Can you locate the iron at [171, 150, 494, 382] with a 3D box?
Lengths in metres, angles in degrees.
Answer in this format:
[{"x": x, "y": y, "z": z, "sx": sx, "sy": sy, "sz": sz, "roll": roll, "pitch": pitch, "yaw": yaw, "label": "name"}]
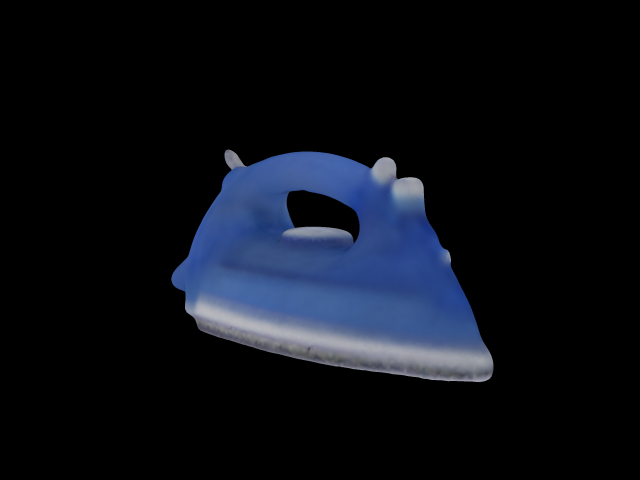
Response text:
[{"x": 0.004, "y": 0.001, "z": 0.400, "sx": 0.257, "sy": 0.141, "sz": 0.119, "roll": 4, "pitch": 6, "yaw": 44, "label": "iron"}]
